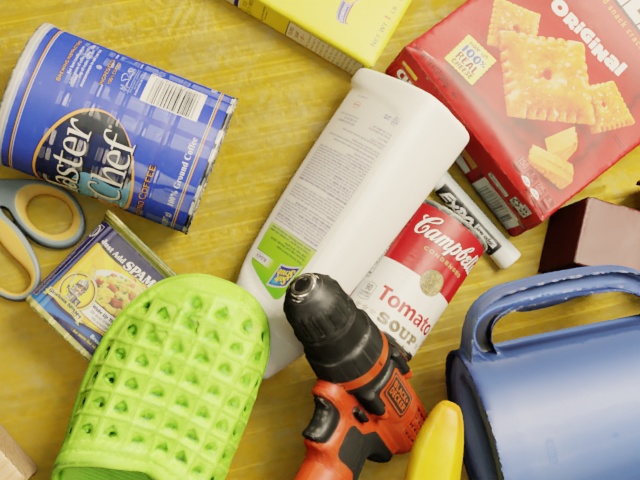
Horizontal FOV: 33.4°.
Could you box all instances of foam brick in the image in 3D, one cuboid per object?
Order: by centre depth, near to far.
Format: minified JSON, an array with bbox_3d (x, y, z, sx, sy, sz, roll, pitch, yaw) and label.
[{"bbox_3d":[0.202,0.003,0.790,0.053,0.078,0.051,16,81,-7],"label":"foam brick"}]

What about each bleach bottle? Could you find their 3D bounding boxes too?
[{"bbox_3d":[-0.005,0.001,0.757,0.068,0.103,0.251,39,86,-38],"label":"bleach bottle"}]

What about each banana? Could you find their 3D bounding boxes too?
[{"bbox_3d":[0.085,0.205,0.679,0.070,0.037,0.198,-20,79,23],"label":"banana"}]

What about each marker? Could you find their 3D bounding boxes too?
[{"bbox_3d":[0.106,-0.028,0.808,0.020,0.020,0.121,-41,90,-12],"label":"marker"}]

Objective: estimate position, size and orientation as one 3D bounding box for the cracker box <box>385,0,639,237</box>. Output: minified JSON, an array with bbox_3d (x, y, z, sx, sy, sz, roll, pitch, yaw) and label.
[{"bbox_3d":[0.184,-0.132,0.809,0.213,0.072,0.164,-37,90,-13],"label":"cracker box"}]

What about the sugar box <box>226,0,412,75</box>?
[{"bbox_3d":[-0.018,-0.206,0.800,0.176,0.048,0.093,30,79,-5],"label":"sugar box"}]

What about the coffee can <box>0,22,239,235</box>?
[{"bbox_3d":[-0.139,-0.075,0.733,0.140,0.103,0.103,21,79,-6],"label":"coffee can"}]

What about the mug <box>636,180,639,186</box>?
[{"bbox_3d":[0.279,-0.005,0.790,0.093,0.117,0.081,-1,87,29],"label":"mug"}]

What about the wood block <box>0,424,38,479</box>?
[{"bbox_3d":[-0.292,0.186,0.679,0.206,0.091,0.090,-41,91,-12],"label":"wood block"}]

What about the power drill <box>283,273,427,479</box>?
[{"bbox_3d":[-0.008,0.136,0.688,0.187,0.057,0.184,-56,135,-23],"label":"power drill"}]

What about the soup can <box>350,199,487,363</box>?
[{"bbox_3d":[0.065,0.028,0.770,0.068,0.068,0.102,36,79,-3],"label":"soup can"}]

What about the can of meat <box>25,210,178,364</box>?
[{"bbox_3d":[-0.139,0.045,0.740,0.102,0.057,0.084,44,80,-1],"label":"can of meat"}]

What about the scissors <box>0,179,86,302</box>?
[{"bbox_3d":[-0.241,-0.053,0.758,0.096,0.016,0.202,-28,88,-13],"label":"scissors"}]

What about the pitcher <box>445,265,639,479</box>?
[{"bbox_3d":[0.214,0.102,0.734,0.242,0.149,0.145,-14,58,-5],"label":"pitcher"}]
